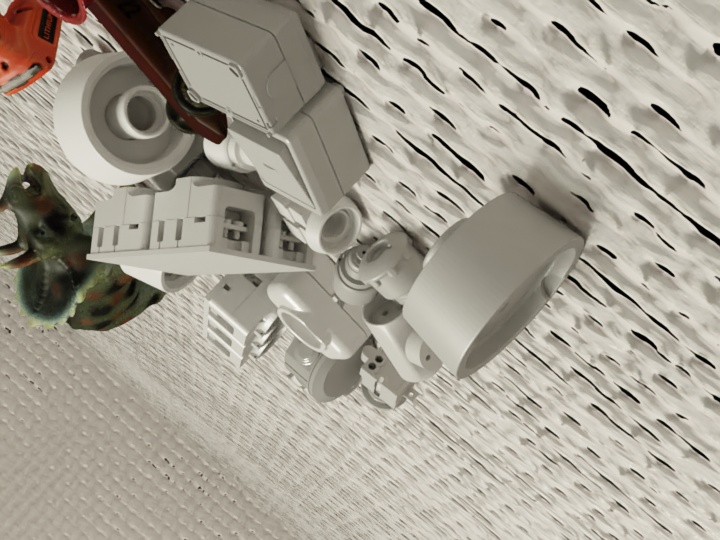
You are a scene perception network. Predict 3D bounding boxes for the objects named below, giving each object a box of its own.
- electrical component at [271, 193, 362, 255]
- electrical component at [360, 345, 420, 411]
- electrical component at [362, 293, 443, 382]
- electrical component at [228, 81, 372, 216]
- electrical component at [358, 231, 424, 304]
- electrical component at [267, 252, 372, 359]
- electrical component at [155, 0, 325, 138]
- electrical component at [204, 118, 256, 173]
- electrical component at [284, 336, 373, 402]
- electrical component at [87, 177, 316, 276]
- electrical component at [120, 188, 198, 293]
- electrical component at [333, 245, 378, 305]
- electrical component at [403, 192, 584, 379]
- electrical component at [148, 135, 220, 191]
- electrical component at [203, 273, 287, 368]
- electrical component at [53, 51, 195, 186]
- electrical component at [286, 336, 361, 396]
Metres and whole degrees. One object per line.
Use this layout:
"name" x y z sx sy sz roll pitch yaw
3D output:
"electrical component" -0.031 -0.042 0.824 0.055 0.048 0.066 36 162 41
"electrical component" 0.027 0.106 1.035 0.066 0.048 0.055 37 153 14
"electrical component" 0.049 0.059 0.886 0.079 0.043 0.077 22 153 46
"electrical component" -0.040 -0.082 0.726 0.062 0.061 0.096 30 158 33
"electrical component" 0.033 0.005 0.801 0.062 0.048 0.048 43 163 -24
"electrical component" -0.035 0.034 0.975 0.095 0.059 0.054 47 161 -13
"electrical component" -0.076 -0.138 0.675 0.096 0.061 0.061 29 157 35
"electrical component" -0.088 -0.094 0.827 0.078 0.040 0.040 19 150 50
"electrical component" -0.030 0.084 1.048 0.051 0.080 0.080 38 162 31
"electrical component" -0.135 -0.034 0.908 0.105 0.060 0.186 11 171 -42
"electrical component" -0.179 -0.028 1.060 0.060 0.108 0.108 30 159 15
"electrical component" 0.000 0.000 0.859 0.040 0.040 0.078 39 161 9
"electrical component" 0.072 0.004 0.626 0.060 0.108 0.108 43 163 18
"electrical component" -0.150 -0.088 0.956 0.076 0.047 0.083 44 162 -5
"electrical component" -0.103 0.036 1.069 0.062 0.089 0.150 41 161 5
"electrical component" -0.182 -0.123 0.857 0.060 0.108 0.108 1 136 55
"electrical component" -0.044 0.100 1.115 0.077 0.079 0.044 35 131 20
